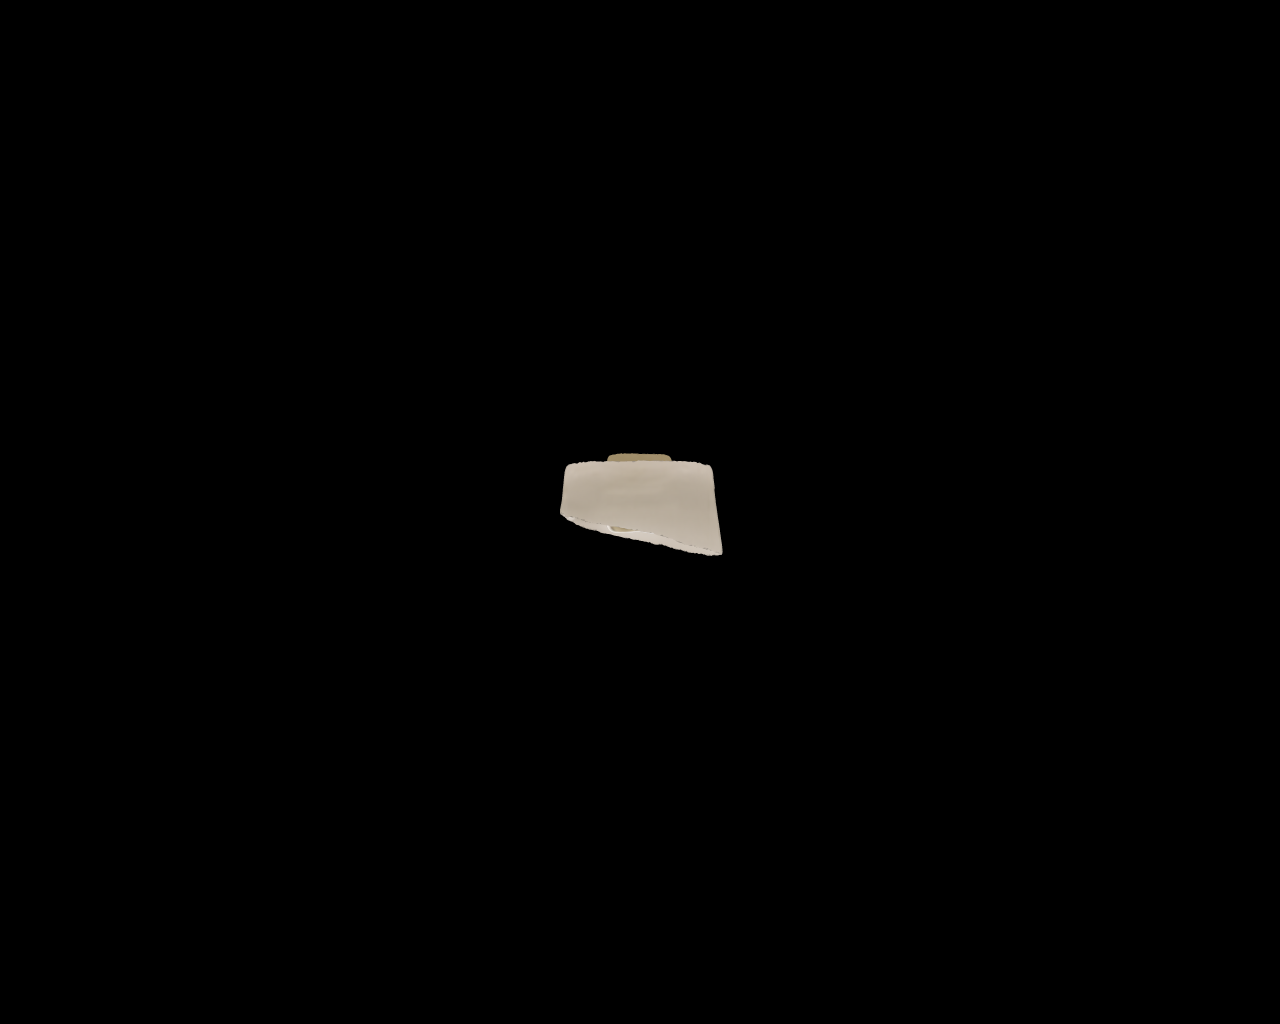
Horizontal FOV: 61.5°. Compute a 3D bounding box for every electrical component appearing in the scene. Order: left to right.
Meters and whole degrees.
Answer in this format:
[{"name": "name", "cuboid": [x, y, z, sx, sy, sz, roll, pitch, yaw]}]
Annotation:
[{"name": "electrical component", "cuboid": [0.001, -0.003, 0.650, 0.099, 0.064, 0.099, 0, -4, 0]}]
